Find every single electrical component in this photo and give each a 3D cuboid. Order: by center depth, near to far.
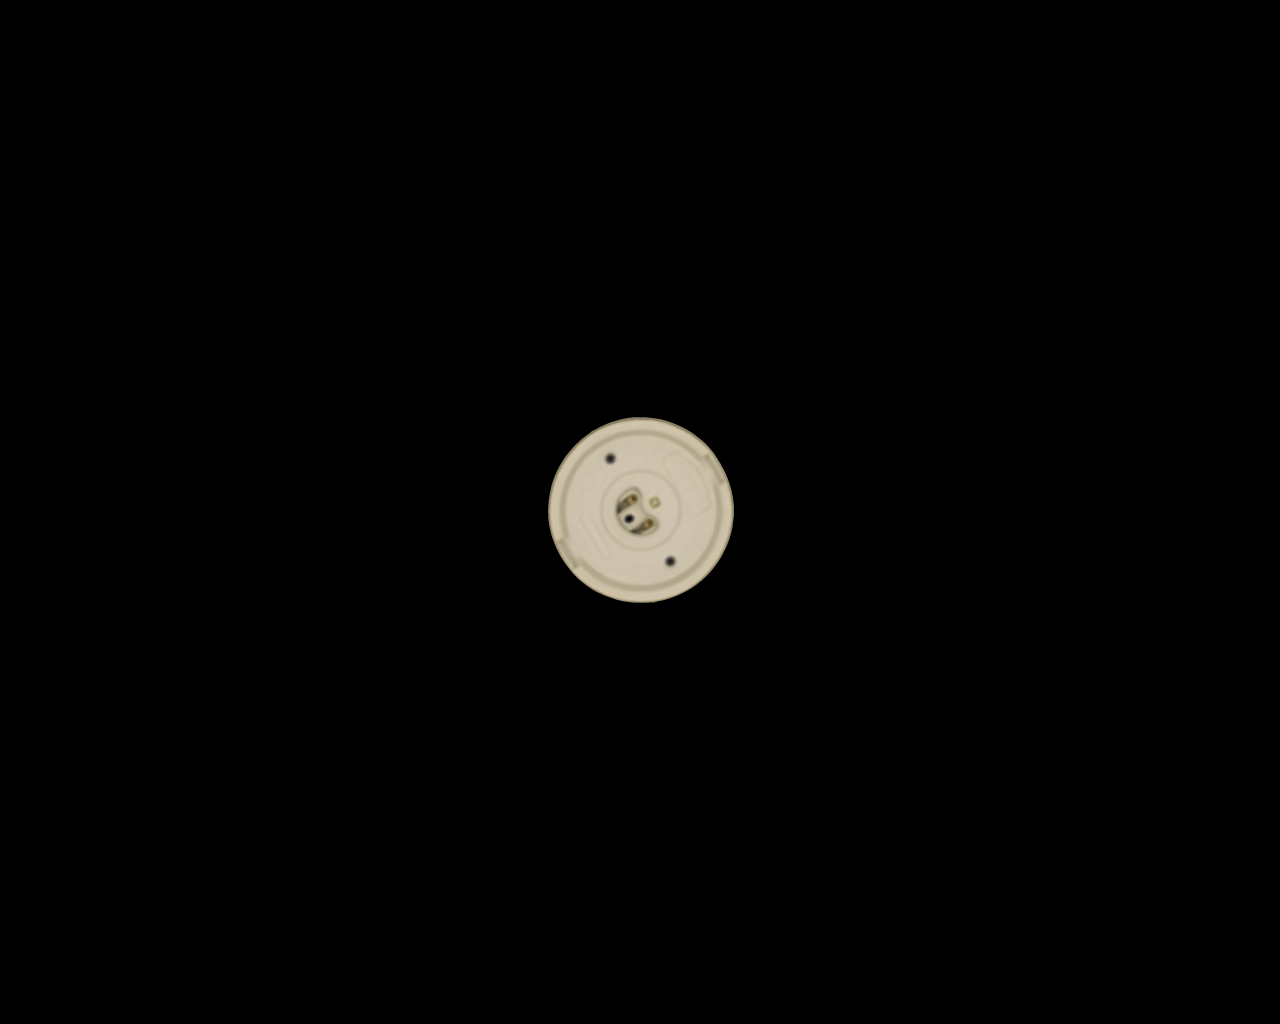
[{"bbox_3d":[0.001,-0.003,0.650,0.108,0.108,0.060,0,4,0],"label":"electrical component"}]
